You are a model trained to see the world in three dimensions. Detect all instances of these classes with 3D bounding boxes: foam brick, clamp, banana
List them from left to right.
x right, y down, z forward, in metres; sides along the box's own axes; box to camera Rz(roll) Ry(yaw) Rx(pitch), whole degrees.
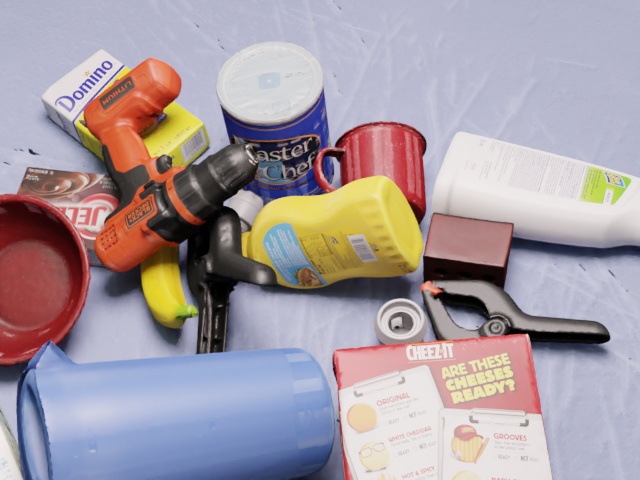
[{"bbox_3d":[-0.146,0.016,1.034,0.070,0.037,0.198,-37,45,24],"label":"banana"},{"bbox_3d":[-0.089,0.027,0.981,0.036,0.165,0.210,11,42,-24],"label":"clamp"},{"bbox_3d":[0.140,0.013,1.006,0.078,0.053,0.051,8,57,12],"label":"foam brick"},{"bbox_3d":[0.171,0.082,0.963,0.120,0.039,0.172,-39,64,-18],"label":"clamp"}]

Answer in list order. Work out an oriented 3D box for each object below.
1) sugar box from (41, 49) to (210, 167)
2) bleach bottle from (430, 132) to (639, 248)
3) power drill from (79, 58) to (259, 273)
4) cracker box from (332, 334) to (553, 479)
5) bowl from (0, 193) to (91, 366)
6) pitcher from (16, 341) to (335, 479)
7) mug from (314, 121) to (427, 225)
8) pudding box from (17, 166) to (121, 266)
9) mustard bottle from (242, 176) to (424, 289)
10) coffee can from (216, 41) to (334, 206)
[{"bbox_3d":[-0.211,-0.129,1.147,0.176,0.048,0.093,37,67,25],"label":"sugar box"},{"bbox_3d":[0.239,-0.033,1.018,0.251,0.068,0.102,14,47,14],"label":"bleach bottle"},{"bbox_3d":[-0.152,-0.083,1.018,0.185,0.057,0.188,-32,53,18],"label":"power drill"},{"bbox_3d":[0.100,0.192,0.856,0.164,0.072,0.213,-4,64,-2],"label":"cracker box"},{"bbox_3d":[-0.288,0.040,1.015,0.162,0.055,0.162,-1,81,7],"label":"bowl"},{"bbox_3d":[-0.114,0.164,0.858,0.242,0.149,0.145,-5,42,-25],"label":"pitcher"},{"bbox_3d":[0.050,-0.059,1.037,0.117,0.093,0.081,11,58,-21],"label":"mug"},{"bbox_3d":[-0.255,-0.024,1.084,0.113,0.039,0.090,6,58,11],"label":"pudding box"},{"bbox_3d":[-0.006,0.001,0.997,0.192,0.096,0.058,-11,38,29],"label":"mustard bottle"},{"bbox_3d":[-0.042,-0.111,1.057,0.103,0.140,0.103,-3,55,4],"label":"coffee can"}]
